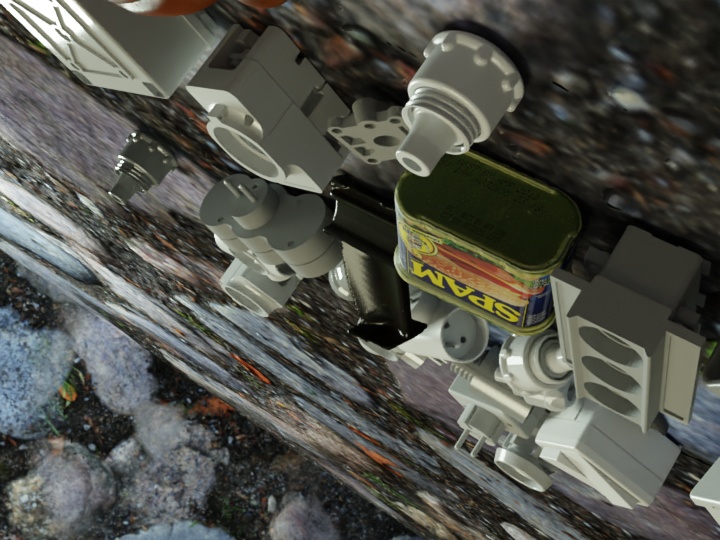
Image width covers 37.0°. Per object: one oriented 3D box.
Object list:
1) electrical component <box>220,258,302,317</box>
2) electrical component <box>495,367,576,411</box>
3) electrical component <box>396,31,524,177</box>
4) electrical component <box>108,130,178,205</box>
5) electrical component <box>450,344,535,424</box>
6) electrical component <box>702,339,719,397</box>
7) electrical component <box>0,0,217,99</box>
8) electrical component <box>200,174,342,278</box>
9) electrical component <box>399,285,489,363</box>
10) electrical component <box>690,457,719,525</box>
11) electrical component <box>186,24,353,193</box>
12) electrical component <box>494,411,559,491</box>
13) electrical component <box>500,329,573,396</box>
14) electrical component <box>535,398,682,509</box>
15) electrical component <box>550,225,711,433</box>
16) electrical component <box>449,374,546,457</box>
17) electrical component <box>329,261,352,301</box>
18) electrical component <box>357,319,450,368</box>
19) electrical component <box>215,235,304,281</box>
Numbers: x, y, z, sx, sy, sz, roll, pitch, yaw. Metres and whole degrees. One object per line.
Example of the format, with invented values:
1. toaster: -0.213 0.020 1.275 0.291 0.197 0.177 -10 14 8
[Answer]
1. electrical component: -0.093 0.007 1.015 0.050 0.055 0.089 38 165 -14
2. electrical component: 0.131 0.084 0.809 0.061 0.035 0.035 11 155 33
3. electrical component: 0.039 -0.070 0.474 0.048 0.062 0.048 32 165 9
4. electrical component: -0.189 -0.085 0.918 0.048 0.062 0.048 32 165 9
5. electrical component: 0.105 0.082 0.854 0.081 0.043 0.043 30 165 14
6. electrical component: 0.213 0.047 0.492 0.059 0.053 0.095 36 165 -8
7. electrical component: -0.156 -0.158 0.627 0.109 0.056 0.108 18 158 47
8. electrical component: -0.076 -0.045 0.822 0.138 0.052 0.073 19 159 44
9. electrical component: 0.048 0.036 0.829 0.079 0.043 0.077 40 164 -22
10. electrical component: 0.236 0.108 0.553 0.048 0.100 0.100 50 162 -12
11. electrical component: -0.050 -0.089 0.619 0.050 0.055 0.089 17 158 48
12. electrical component: 0.157 0.161 0.966 0.078 0.057 0.058 33 165 4
13. electrical component: 0.129 0.061 0.739 0.048 0.048 0.062 38 158 -15
14. electrical component: 0.191 0.139 0.817 0.096 0.061 0.062 38 165 -16
15. electrical component: 0.147 0.032 0.568 0.079 0.063 0.121 27 164 24
16. electrical component: 0.108 0.122 0.910 0.066 0.076 0.047 18 158 47
17. electrical component: 0.000 0.000 0.828 0.040 0.040 0.046 35 160 -3
18. electrical component: 0.041 0.058 0.913 0.079 0.044 0.077 34 165 -4
19. electrical component: -0.075 -0.016 0.926 0.077 0.044 0.079 22 161 40
